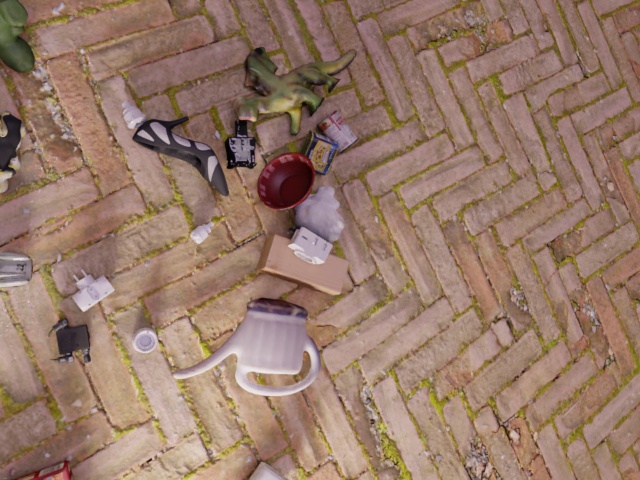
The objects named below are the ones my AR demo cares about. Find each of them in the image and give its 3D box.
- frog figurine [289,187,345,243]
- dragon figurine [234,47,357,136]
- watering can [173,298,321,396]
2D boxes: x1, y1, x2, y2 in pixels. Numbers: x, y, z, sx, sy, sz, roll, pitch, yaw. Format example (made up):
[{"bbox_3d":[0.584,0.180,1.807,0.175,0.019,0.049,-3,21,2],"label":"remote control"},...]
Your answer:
[{"bbox_3d":[0.004,-0.067,1.330,0.138,0.121,0.160,25,81,16],"label":"frog figurine"},{"bbox_3d":[-0.084,-0.438,1.376,0.242,0.120,0.418,34,61,-5],"label":"dragon figurine"},{"bbox_3d":[-0.154,0.247,1.219,0.347,0.103,0.227,11,76,-20],"label":"watering can"}]
